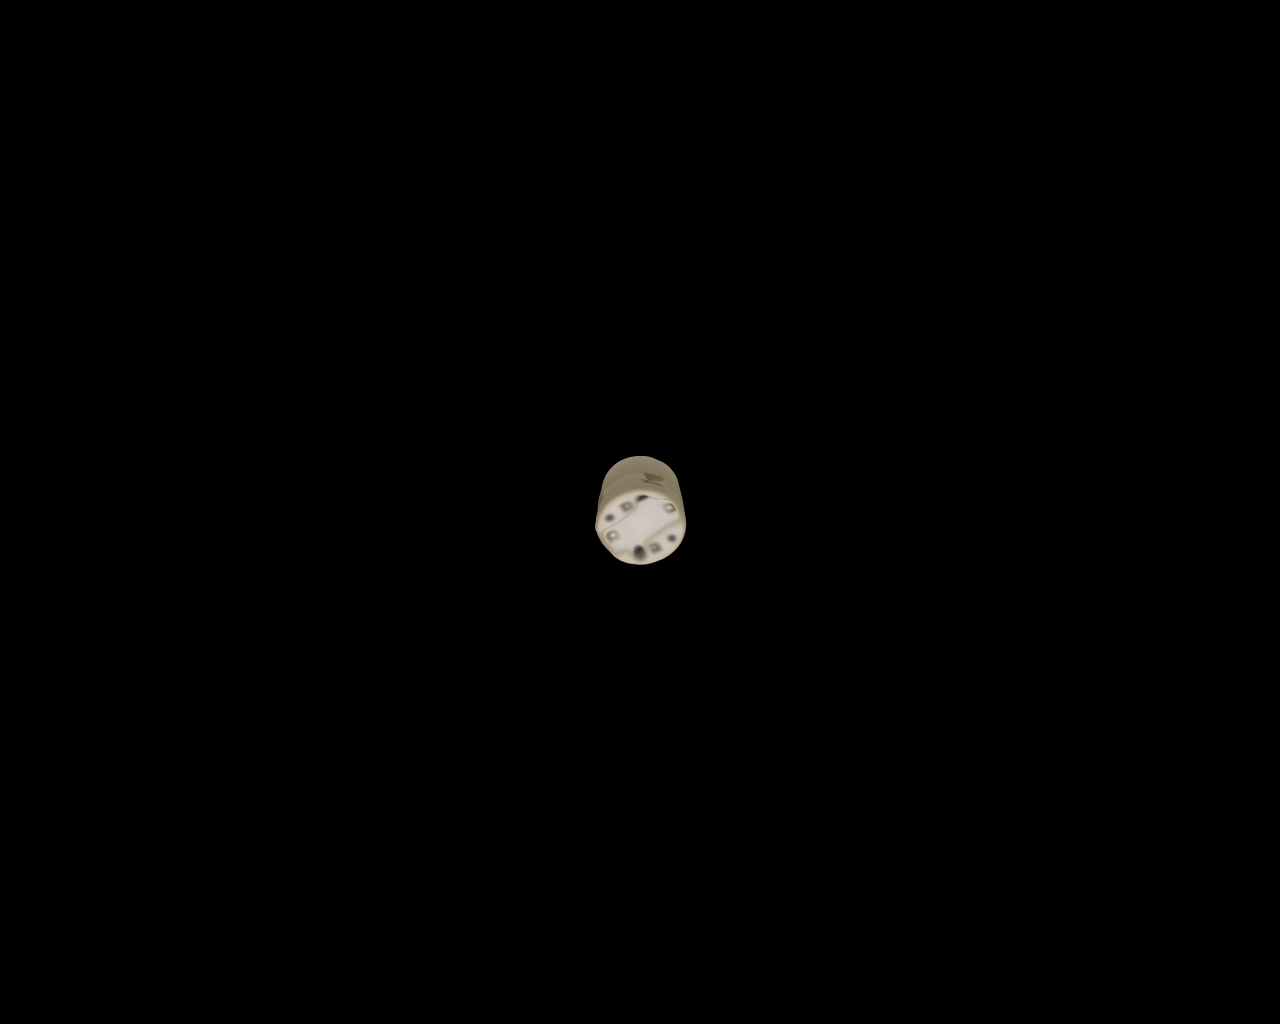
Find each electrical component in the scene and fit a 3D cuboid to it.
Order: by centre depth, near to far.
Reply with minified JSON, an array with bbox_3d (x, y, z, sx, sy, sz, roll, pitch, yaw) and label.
[{"bbox_3d":[0.001,-0.003,0.650,0.055,0.055,0.047,0,32,0],"label":"electrical component"}]
